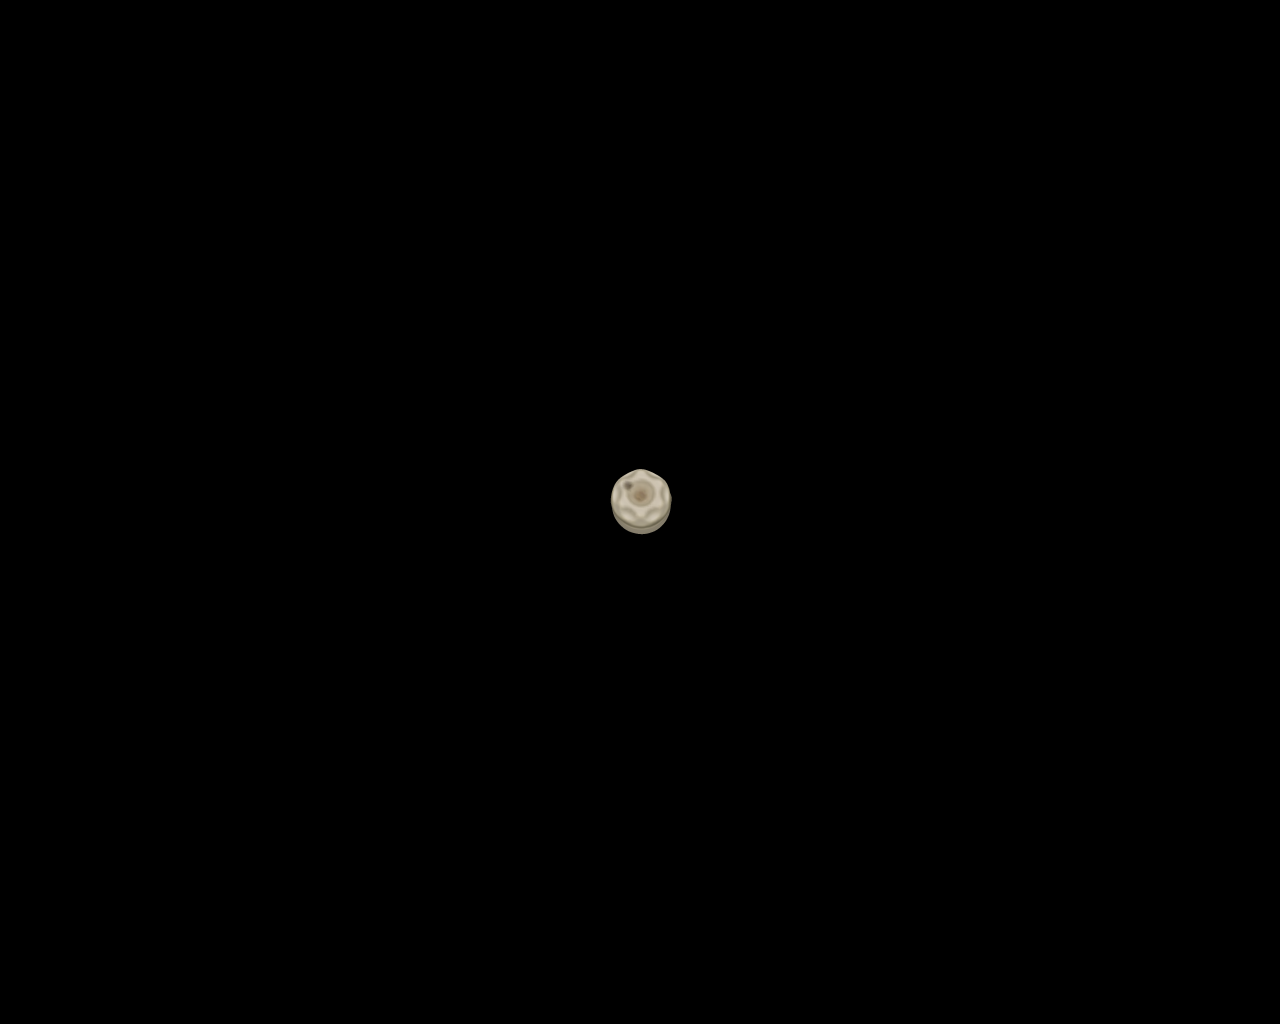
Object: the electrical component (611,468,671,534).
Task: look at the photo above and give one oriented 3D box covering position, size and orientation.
[{"bbox_3d":[0.001,-0.003,0.650,0.035,0.035,0.061,0,-16,0],"label":"electrical component"}]
